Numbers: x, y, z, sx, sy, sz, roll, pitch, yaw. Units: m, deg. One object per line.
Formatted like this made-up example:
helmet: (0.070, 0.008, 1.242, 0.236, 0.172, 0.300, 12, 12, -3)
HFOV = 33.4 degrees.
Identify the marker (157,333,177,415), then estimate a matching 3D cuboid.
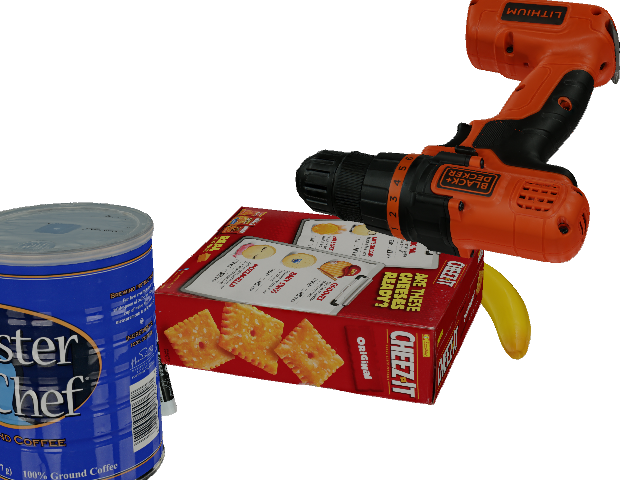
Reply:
marker: (-0.168, 0.120, 1.091, 0.020, 0.121, 0.020, -11, 13, 2)

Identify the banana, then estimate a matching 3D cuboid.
banana: (0.168, 0.058, 1.118, 0.069, 0.037, 0.198, -36, 40, -12)

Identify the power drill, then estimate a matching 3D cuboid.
power drill: (0.096, -0.073, 0.669, 0.185, 0.187, 0.057, 13, -33, 26)

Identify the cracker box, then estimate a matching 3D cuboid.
cracker box: (0.005, 0.044, 0.818, 0.214, 0.072, 0.164, 7, 27, 19)

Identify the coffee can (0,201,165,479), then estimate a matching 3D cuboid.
coffee can: (-0.141, 0.059, 0.592, 0.103, 0.140, 0.103, -1, 16, 0)
